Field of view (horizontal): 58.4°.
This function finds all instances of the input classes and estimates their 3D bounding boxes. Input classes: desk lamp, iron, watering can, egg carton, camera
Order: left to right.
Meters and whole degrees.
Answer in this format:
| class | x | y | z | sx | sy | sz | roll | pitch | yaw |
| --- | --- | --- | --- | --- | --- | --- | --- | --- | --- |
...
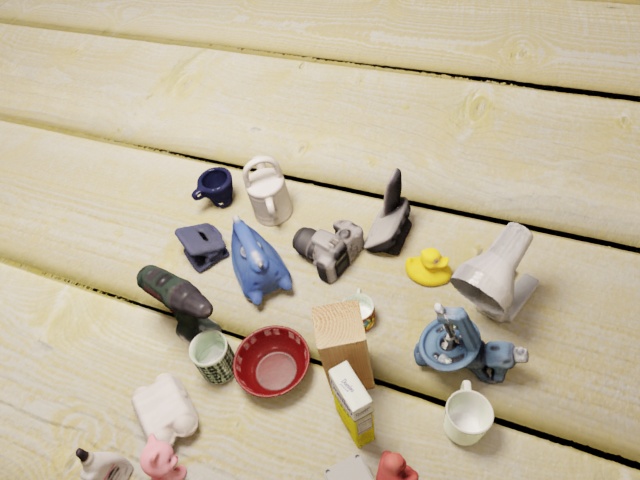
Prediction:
| class | x | y | z | sx | sy | sz | roll | pitch | yaw |
| --- | --- | --- | --- | --- | --- | --- | --- | --- | --- |
| egg carton | -0.311 | 0.344 | 1.151 | 0.107 | 0.069 | 0.150 | -31 | 53 | -14 |
| iron | -0.163 | 0.020 | 1.335 | 0.119 | 0.142 | 0.257 | -26 | 52 | -10 |
| watering can | -0.138 | -0.137 | 1.421 | 0.101 | 0.194 | 0.172 | -33 | 54 | -16 |
| camera | 0.012 | 0.005 | 1.341 | 0.136 | 0.101 | 0.143 | 27 | 61 | 28 |
| desk lamp | 0.358 | 0.075 | 1.151 | 0.117 | 0.214 | 0.203 | 31 | 63 | 29 |

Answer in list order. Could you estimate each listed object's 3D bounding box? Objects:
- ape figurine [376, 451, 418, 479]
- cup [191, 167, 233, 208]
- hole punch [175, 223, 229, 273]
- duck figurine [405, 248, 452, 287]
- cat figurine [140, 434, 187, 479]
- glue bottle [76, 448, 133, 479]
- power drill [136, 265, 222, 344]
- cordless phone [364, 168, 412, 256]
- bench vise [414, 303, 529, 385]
| class | x | y | z | sx | sy | sz | roll | pitch | yaw |
| --- | --- | --- | --- | --- | --- | --- | --- | --- | --- |
| ape figurine | 0.132 | 0.404 | 1.009 | 0.076 | 0.092 | 0.077 | -23 | 52 | -8 |
| cup | -0.274 | -0.122 | 1.497 | 0.118 | 0.095 | 0.091 | -38 | 55 | -19 |
| hole punch | -0.289 | 0.004 | 1.402 | 0.101 | 0.091 | 0.108 | -33 | 54 | -16 |
| duck figurine | 0.240 | 0.051 | 1.273 | 0.104 | 0.086 | 0.077 | 10 | 55 | 18 |
| cat figurine | -0.299 | 0.429 | 1.050 | 0.067 | 0.118 | 0.128 | 1 | 52 | 11 |
| glue bottle | -0.402 | 0.416 | 1.043 | 0.037 | 0.173 | 0.078 | 10 | 55 | 18 |
| power drill | -0.284 | 0.145 | 1.213 | 0.228 | 0.209 | 0.076 | 27 | 61 | 28 |
| cordless phone | 0.154 | -0.066 | 1.317 | 0.094 | 0.185 | 0.148 | 11 | 55 | 18 |
| bench vise | 0.281 | 0.180 | 1.077 | 0.207 | 0.220 | 0.121 | -8 | 51 | 4 |
